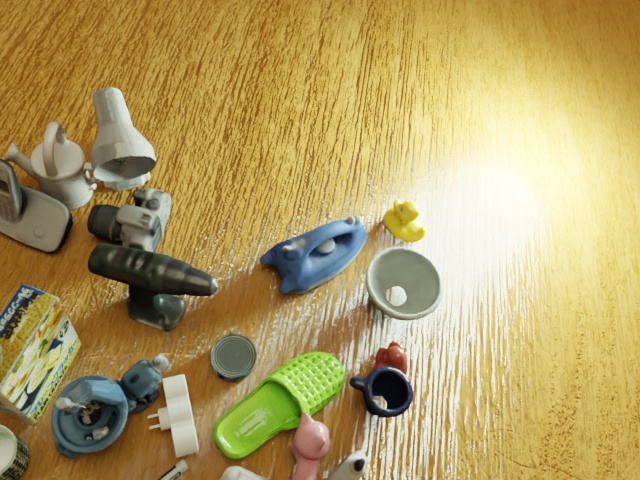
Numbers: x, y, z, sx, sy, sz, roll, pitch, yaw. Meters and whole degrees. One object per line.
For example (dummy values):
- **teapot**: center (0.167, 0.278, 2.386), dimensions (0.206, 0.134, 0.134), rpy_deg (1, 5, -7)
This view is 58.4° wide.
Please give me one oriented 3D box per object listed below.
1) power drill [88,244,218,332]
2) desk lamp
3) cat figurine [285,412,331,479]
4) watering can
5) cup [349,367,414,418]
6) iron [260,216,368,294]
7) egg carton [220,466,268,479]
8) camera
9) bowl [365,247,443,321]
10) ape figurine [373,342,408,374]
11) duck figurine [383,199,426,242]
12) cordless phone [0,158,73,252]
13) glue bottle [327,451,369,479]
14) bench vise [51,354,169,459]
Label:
- **power drill**: center (-0.294, 0.086, 1.030), dimensions (0.229, 0.208, 0.075), rpy_deg (18, 58, -1)
- **desk lamp**: center (-0.408, -0.189, 1.162), dimensions (0.118, 0.213, 0.203), rpy_deg (-14, 64, -19)
- **cat figurine**: center (-0.017, 0.368, 0.980), dimensions (0.067, 0.117, 0.128), rpy_deg (10, 59, -6)
- **watering can**: center (-0.521, -0.150, 1.125), dimensions (0.173, 0.194, 0.101), rpy_deg (-12, 63, -19)
- **cup**: center (0.104, 0.290, 1.066), dimensions (0.118, 0.095, 0.092), rpy_deg (16, 58, -3)
- **iron**: center (0.011, 0.004, 1.185), dimensions (0.259, 0.141, 0.118), rpy_deg (-27, 69, -25)
- **egg carton**: center (-0.107, 0.447, 0.942), dimensions (0.150, 0.069, 0.107), rpy_deg (23, 58, 1)
- **camera**: center (-0.384, -0.045, 1.150), dimensions (0.137, 0.101, 0.143), rpy_deg (15, 58, -3)
- **bowl**: center (0.168, 0.102, 1.202), dimensions (0.167, 0.074, 0.167), rpy_deg (6, 59, -9)
- **ape figurine**: center (0.141, 0.232, 1.109), dimensions (0.078, 0.092, 0.076), rpy_deg (-28, 69, -25)
- **duck figurine**: center (0.199, -0.049, 1.291), dimensions (0.104, 0.086, 0.078), rpy_deg (39, 60, 11)
- **cordless phone**: center (-0.550, -0.069, 1.077), dimensions (0.147, 0.185, 0.094), rpy_deg (21, 58, 1)
- **glue bottle**: center (0.051, 0.384, 0.953), dimensions (0.037, 0.173, 0.078), rpy_deg (40, 60, 12)
- **bench vise**: center (-0.347, 0.243, 0.919), dimensions (0.121, 0.219, 0.208), rpy_deg (29, 58, 6)
